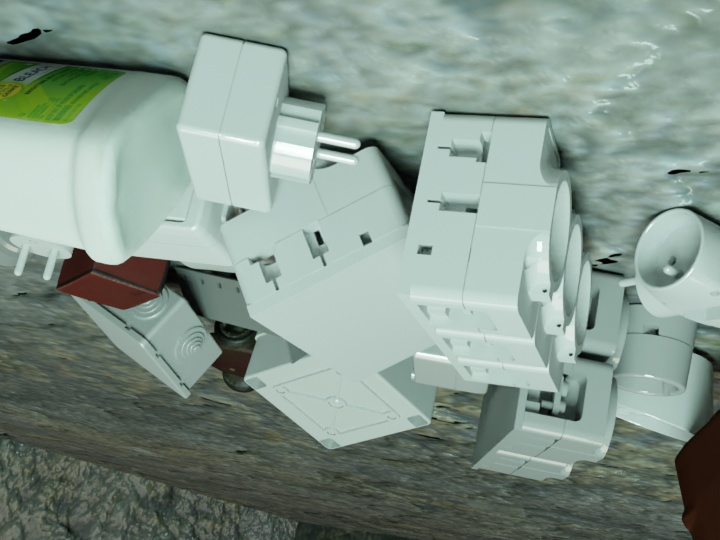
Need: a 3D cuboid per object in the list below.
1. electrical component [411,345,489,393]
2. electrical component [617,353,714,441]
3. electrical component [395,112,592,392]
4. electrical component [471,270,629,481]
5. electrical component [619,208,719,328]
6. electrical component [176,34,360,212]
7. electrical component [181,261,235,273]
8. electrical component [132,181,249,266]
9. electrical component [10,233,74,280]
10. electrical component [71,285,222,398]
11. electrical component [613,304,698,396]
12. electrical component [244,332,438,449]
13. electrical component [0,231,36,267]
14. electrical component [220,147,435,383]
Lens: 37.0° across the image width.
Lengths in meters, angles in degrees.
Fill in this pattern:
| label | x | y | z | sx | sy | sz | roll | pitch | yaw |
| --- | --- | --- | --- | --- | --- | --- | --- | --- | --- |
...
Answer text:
| label | x | y | z | sx | sy | sz | roll | pitch | yaw |
| --- | --- | --- | --- | --- | --- | --- | --- | --- | --- |
| electrical component | 0.070 | 0.045 | 0.730 | 0.061 | 0.061 | 0.096 | 10 | 163 | 7 |
| electrical component | 0.206 | 0.089 | 0.773 | 0.099 | 0.064 | 0.099 | 11 | 163 | 3 |
| electrical component | 0.074 | -0.003 | 0.528 | 0.062 | 0.089 | 0.150 | 6 | 162 | 20 |
| electrical component | 0.124 | 0.074 | 0.711 | 0.060 | 0.105 | 0.186 | 11 | 163 | 2 |
| electrical component | 0.172 | 0.005 | 0.563 | 0.077 | 0.043 | 0.079 | 22 | 160 | -29 |
| electrical component | -0.037 | -0.061 | 0.491 | 0.076 | 0.047 | 0.083 | 12 | 163 | 1 |
| electrical component | -0.061 | -0.019 | 0.643 | 0.077 | 0.044 | 0.079 | -6 | 156 | 44 |
| electrical component | -0.099 | -0.043 | 0.564 | 0.096 | 0.061 | 0.061 | 6 | 162 | 18 |
| electrical component | -0.186 | -0.030 | 0.644 | 0.138 | 0.073 | 0.052 | 8 | 162 | 12 |
| electrical component | -0.161 | 0.041 | 0.823 | 0.100 | 0.048 | 0.099 | 31 | 160 | 31 |
| electrical component | 0.189 | 0.053 | 0.700 | 0.055 | 0.047 | 0.055 | 11 | 163 | 3 |
| electrical component | -0.012 | 0.080 | 0.824 | 0.109 | 0.056 | 0.109 | -21 | 129 | 36 |
| electrical component | -0.232 | -0.029 | 0.727 | 0.045 | 0.045 | 0.055 | 20 | 161 | -25 |
| electrical component | 0.000 | 0.000 | 0.585 | 0.089 | 0.061 | 0.150 | -27 | 155 | 10 |
